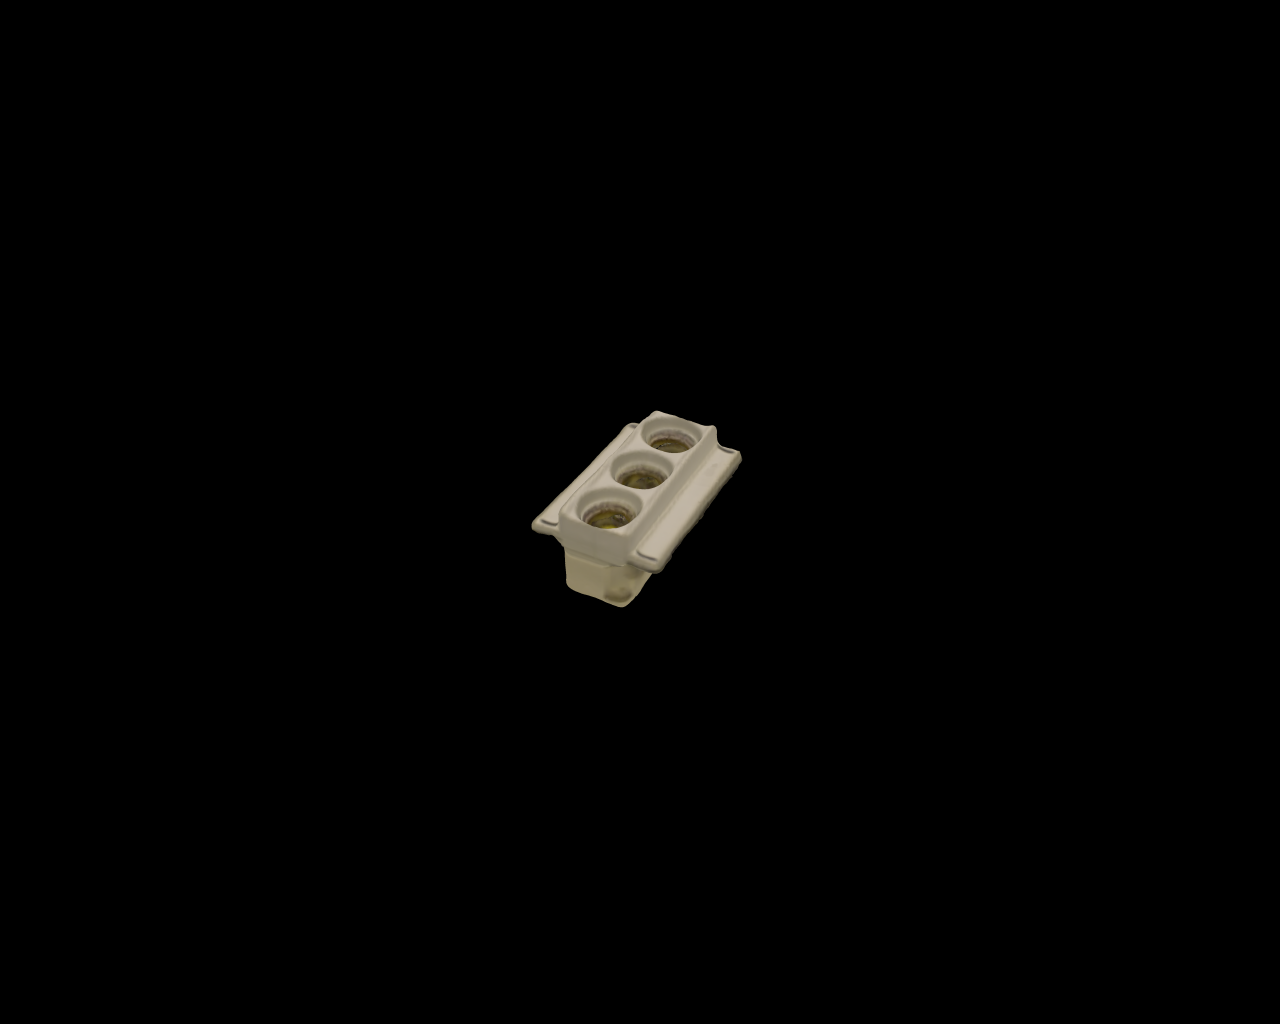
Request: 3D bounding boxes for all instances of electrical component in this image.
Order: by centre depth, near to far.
[{"bbox_3d":[0.001,-0.003,0.650,0.079,0.063,0.121,17,42,21],"label":"electrical component"}]
